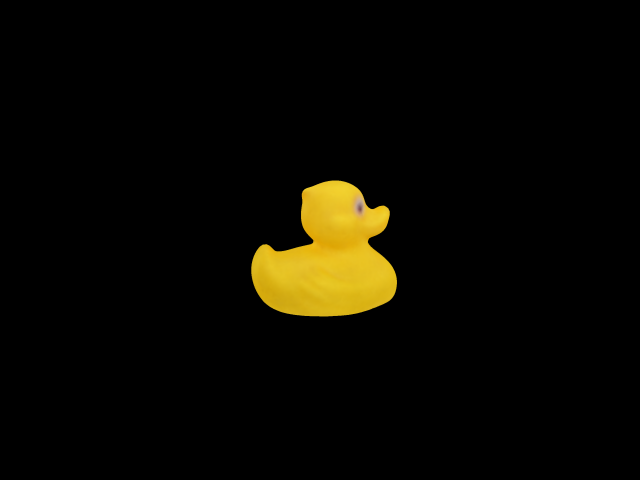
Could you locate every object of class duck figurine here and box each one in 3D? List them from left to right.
[{"bbox_3d":[0.004,0.001,0.400,0.105,0.086,0.077,-4,19,-11],"label":"duck figurine"}]
